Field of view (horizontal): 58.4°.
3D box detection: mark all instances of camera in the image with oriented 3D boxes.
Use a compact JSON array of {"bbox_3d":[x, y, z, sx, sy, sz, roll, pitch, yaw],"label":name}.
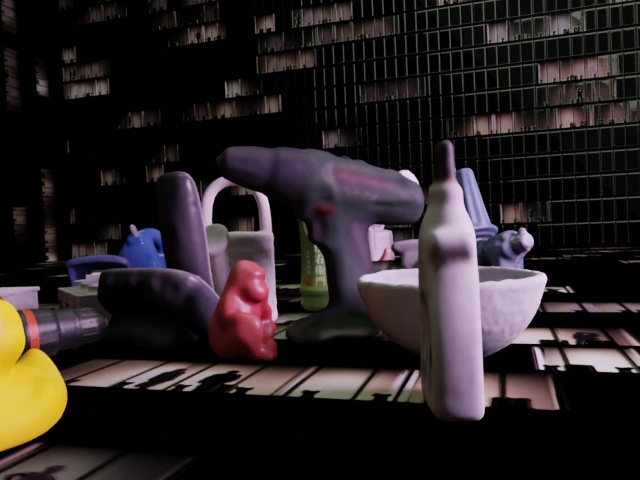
[{"bbox_3d":[0.107,0.049,0.741,0.136,0.101,0.143,-2,1,14],"label":"camera"}]

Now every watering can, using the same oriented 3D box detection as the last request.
[{"bbox_3d":[-0.108,0.012,0.744,0.101,0.194,0.172,-3,1,-13],"label":"watering can"}]

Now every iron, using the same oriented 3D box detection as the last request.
[{"bbox_3d":[-0.347,0.039,1.198,0.118,0.141,0.258,-2,1,3],"label":"iron"}]

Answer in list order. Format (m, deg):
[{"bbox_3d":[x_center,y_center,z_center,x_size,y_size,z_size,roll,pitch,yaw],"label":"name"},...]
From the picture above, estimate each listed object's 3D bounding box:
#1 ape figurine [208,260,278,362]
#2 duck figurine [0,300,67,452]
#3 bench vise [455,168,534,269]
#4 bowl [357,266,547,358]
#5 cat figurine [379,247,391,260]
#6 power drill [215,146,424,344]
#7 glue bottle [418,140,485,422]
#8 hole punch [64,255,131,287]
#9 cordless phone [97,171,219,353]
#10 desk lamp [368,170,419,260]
[{"bbox_3d":[-0.070,0.065,0.547,0.076,0.092,0.078,-2,1,26],"label":"ape figurine"},{"bbox_3d":[-0.204,0.078,0.356,0.077,0.086,0.105,-2,1,6],"label":"duck figurine"},{"bbox_3d":[0.269,-0.022,0.955,0.206,0.220,0.122,-1,2,43],"label":"bench vise"},{"bbox_3d":[0.118,0.067,0.517,0.167,0.075,0.167,-2,1,0],"label":"bowl"},{"bbox_3d":[0.066,0.038,0.949,0.127,0.118,0.067,-1,2,41],"label":"cat figurine"},{"bbox_3d":[0.006,0.002,0.625,0.230,0.208,0.075,-3,1,-19],"label":"power drill"},{"bbox_3d":[0.083,0.022,0.371,0.037,0.173,0.078,-2,1,4],"label":"glue bottle"},{"bbox_3d":[-0.377,0.070,0.983,0.109,0.091,0.101,-3,1,-13],"label":"hole punch"},{"bbox_3d":[-0.177,0.022,0.630,0.147,0.185,0.094,-2,2,28],"label":"cordless phone"},{"bbox_3d":[0.110,-0.013,1.030,0.118,0.213,0.202,-4,2,-44],"label":"desk lamp"}]
